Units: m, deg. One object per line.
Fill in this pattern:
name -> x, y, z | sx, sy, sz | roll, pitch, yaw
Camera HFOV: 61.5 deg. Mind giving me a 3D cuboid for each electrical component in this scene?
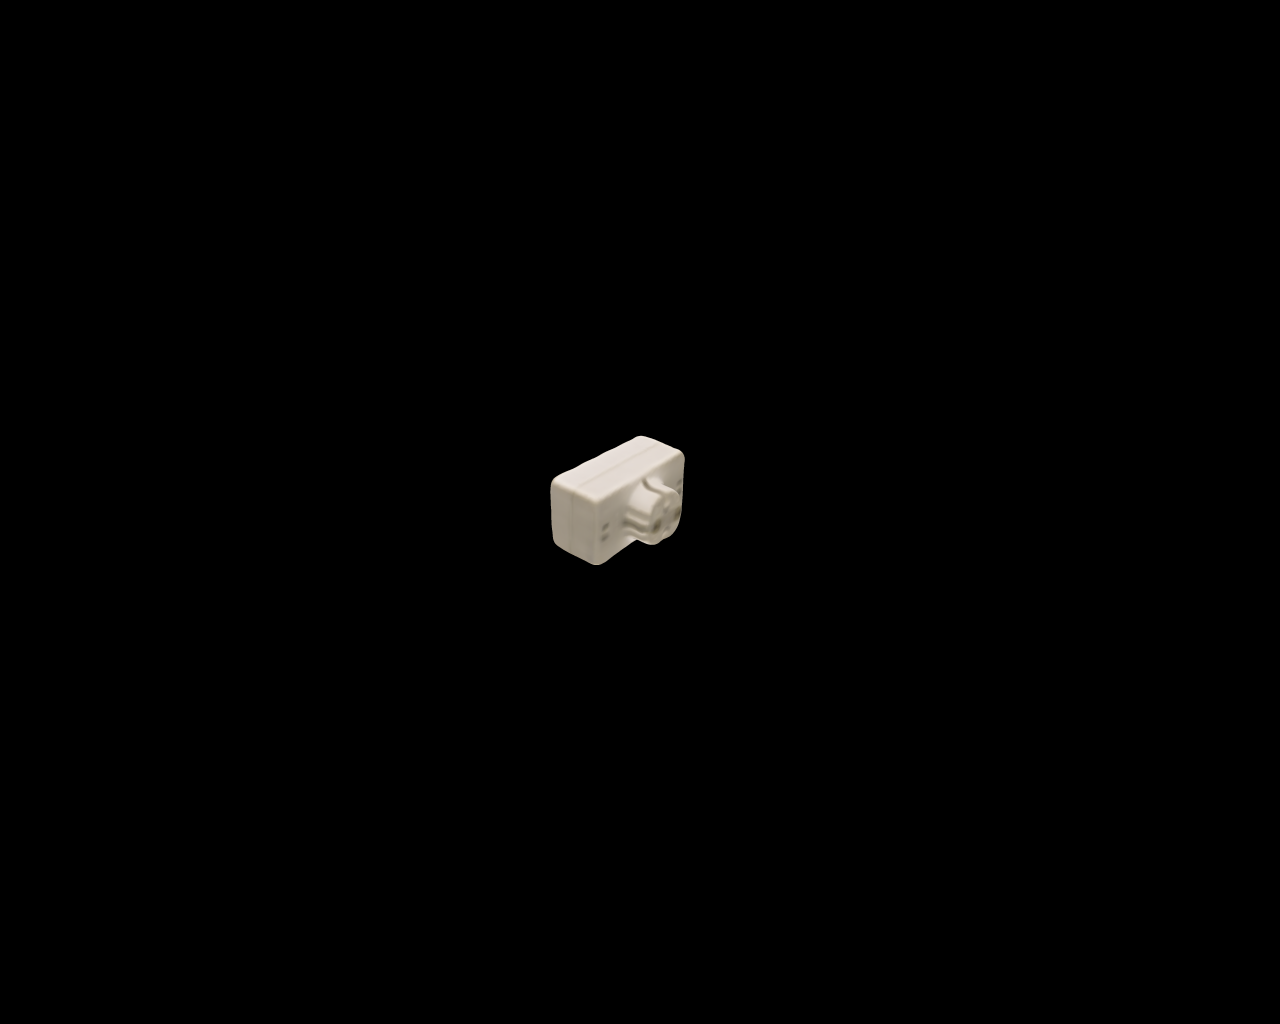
electrical component -> 0.001, -0.003, 0.650 | 0.076, 0.047, 0.083 | 24, 39, 34
